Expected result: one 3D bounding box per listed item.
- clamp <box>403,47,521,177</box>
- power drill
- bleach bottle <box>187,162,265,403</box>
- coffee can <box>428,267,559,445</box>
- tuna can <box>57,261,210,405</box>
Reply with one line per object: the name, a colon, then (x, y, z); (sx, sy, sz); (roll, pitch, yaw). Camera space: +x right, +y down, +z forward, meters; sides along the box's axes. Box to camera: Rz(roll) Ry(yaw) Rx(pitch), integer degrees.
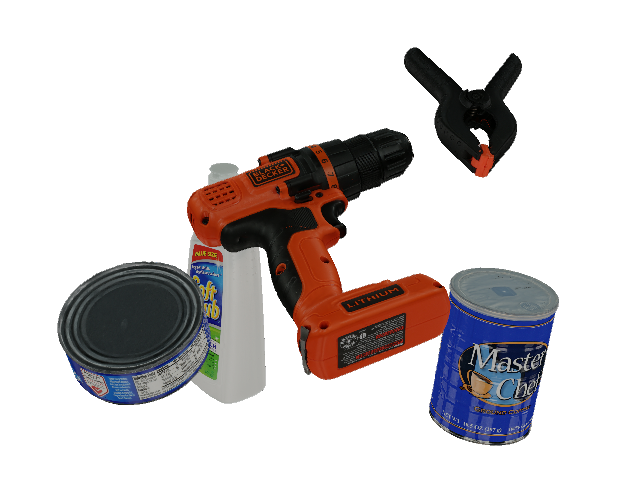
clamp: (0.138, -0.133, 1.042); (0.120, 0.039, 0.171); (5, 45, 4)
power drill: (0.016, 0.001, 0.773); (0.184, 0.057, 0.188); (-22, 48, -14)
bleach bottle: (-0.101, 0.039, 1.094); (0.067, 0.251, 0.103); (-18, 33, -33)
coffee can: (0.165, 0.110, 1.030); (0.103, 0.140, 0.103); (6, 22, -3)
tuna can: (-0.108, 0.054, 0.628); (0.086, 0.034, 0.086); (-4, 44, 4)
